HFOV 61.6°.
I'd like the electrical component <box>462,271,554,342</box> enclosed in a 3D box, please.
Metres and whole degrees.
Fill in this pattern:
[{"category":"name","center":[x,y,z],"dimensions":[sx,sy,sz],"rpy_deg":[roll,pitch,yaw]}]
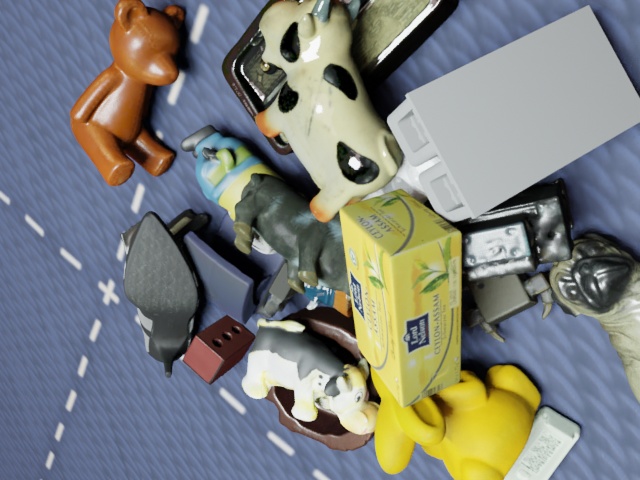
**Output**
[{"category":"electrical component","center":[0.188,0.057,0.553],"dimensions":[0.102,0.045,0.078],"rpy_deg":[-42,56,27]}]

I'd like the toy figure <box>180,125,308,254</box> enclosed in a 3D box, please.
[{"category":"toy figure","center":[-0.085,-0.062,0.637],"dimensions":[0.180,0.082,0.089],"rpy_deg":[51,122,9]}]

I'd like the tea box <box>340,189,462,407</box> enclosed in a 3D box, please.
[{"category":"tea box","center":[0.074,0.052,0.485],"dimensions":[0.098,0.068,0.169],"rpy_deg":[-133,27,-55]}]

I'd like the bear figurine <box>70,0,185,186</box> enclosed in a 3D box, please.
[{"category":"bear figurine","center":[-0.215,-0.180,0.653],"dimensions":[0.132,0.120,0.196],"rpy_deg":[47,114,4]}]

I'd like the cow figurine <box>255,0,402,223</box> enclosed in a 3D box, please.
[{"category":"cow figurine","center":[0.007,-0.130,0.485],"dimensions":[0.127,0.085,0.195],"rpy_deg":[-33,85,37]}]

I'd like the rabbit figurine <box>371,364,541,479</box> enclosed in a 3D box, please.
[{"category":"rabbit figurine","center":[0.117,0.175,0.560],"dimensions":[0.173,0.162,0.121],"rpy_deg":[44,130,14]}]

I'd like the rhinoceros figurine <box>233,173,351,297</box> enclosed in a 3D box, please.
[{"category":"rhinoceros figurine","center":[-0.001,-0.002,0.563],"dimensions":[0.190,0.112,0.073],"rpy_deg":[28,159,3]}]

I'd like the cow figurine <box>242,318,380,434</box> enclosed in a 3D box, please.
[{"category":"cow figurine","center":[-0.004,0.146,0.600],"dimensions":[0.168,0.068,0.098],"rpy_deg":[15,103,25]}]

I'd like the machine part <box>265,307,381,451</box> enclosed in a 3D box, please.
[{"category":"machine part","center":[0.008,0.168,0.668],"dimensions":[0.180,0.056,0.179],"rpy_deg":[7,106,26]}]

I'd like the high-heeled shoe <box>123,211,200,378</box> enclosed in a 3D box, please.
[{"category":"high-heeled shoe","center":[-0.205,0.062,0.703],"dimensions":[0.086,0.145,0.248],"rpy_deg":[-2,113,-15]}]

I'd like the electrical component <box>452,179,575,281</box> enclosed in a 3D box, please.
[{"category":"electrical component","center":[0.168,-0.009,0.491],"dimensions":[0.115,0.134,0.058],"rpy_deg":[-15,98,27]}]

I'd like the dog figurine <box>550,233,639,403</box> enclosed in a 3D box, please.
[{"category":"dog figurine","center":[0.293,0.100,0.491],"dimensions":[0.191,0.121,0.172],"rpy_deg":[28,112,33]}]

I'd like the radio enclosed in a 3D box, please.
[{"category":"radio","center":[0.011,-0.207,0.550],"dimensions":[0.229,0.073,0.131],"rpy_deg":[-39,85,29]}]

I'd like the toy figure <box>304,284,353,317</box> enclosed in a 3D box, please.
[{"category":"toy figure","center":[0.051,0.063,0.610],"dimensions":[0.155,0.064,0.057],"rpy_deg":[10,149,22]}]

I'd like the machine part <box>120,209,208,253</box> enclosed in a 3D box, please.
[{"category":"machine part","center":[-0.216,-0.005,0.729],"dimensions":[0.139,0.084,0.039],"rpy_deg":[-7,126,37]}]

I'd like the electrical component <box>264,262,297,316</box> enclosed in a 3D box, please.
[{"category":"electrical component","center":[-0.035,0.048,0.651],"dimensions":[0.021,0.063,0.094],"rpy_deg":[30,98,10]}]

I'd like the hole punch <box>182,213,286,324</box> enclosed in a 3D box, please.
[{"category":"hole punch","center":[-0.119,0.043,0.681],"dimensions":[0.142,0.092,0.115],"rpy_deg":[34,120,11]}]
